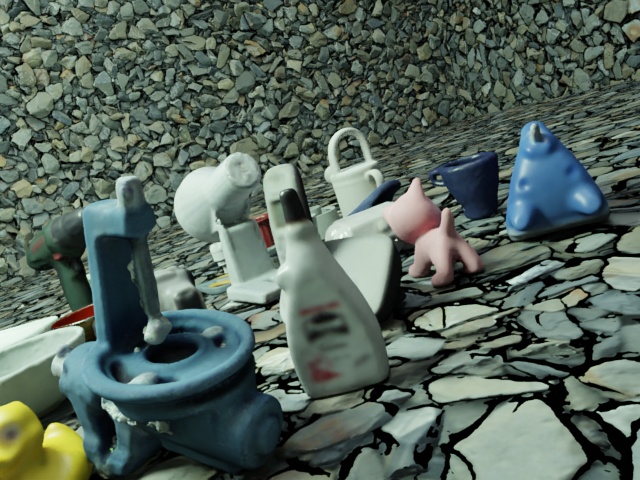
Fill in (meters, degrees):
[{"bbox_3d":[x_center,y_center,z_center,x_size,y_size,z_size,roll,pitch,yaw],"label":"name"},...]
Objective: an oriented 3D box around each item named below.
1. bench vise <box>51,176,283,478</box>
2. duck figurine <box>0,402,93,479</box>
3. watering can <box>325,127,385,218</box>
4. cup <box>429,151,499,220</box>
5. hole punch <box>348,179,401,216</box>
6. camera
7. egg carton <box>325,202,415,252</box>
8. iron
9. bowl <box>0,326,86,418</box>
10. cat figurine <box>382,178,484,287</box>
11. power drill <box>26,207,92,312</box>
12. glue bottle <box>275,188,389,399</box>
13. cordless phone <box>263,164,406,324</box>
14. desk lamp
[{"bbox_3d":[-0.147,0.073,0.420,0.207,0.220,0.121,-15,11,16],"label":"bench vise"},{"bbox_3d":[-0.230,0.167,0.447,0.077,0.086,0.104,-17,11,7],"label":"duck figurine"},{"bbox_3d":[0.066,-0.121,1.118,0.172,0.194,0.101,-9,15,42],"label":"watering can"},{"bbox_3d":[0.231,-0.080,0.902,0.117,0.095,0.092,-8,15,42],"label":"cup"},{"bbox_3d":[0.091,-0.048,0.986,0.100,0.091,0.109,-10,13,36],"label":"hole punch"},{"bbox_3d":[-0.229,0.098,0.759,0.137,0.101,0.142,-24,12,-26],"label":"camera"},{"bbox_3d":[0.083,-0.009,0.860,0.150,0.069,0.107,-21,11,-12],"label":"egg carton"},{"bbox_3d":[0.290,-0.094,0.749,0.118,0.141,0.259,-14,11,20],"label":"iron"},{"bbox_3d":[-0.344,0.168,0.663,0.167,0.075,0.167,-18,11,4],"label":"bowl"},{"bbox_3d":[0.128,-0.015,0.685,0.067,0.118,0.127,-21,11,-15],"label":"cat figurine"},{"bbox_3d":[-0.426,0.056,1.007,0.228,0.208,0.076,-10,14,38],"label":"power drill"},{"bbox_3d":[-0.002,0.041,0.467,0.078,0.173,0.037,-17,11,6],"label":"glue bottle"},{"bbox_3d":[0.006,0.002,0.619,0.147,0.185,0.094,-10,13,36],"label":"cordless phone"},{"bbox_3d":[-0.121,-0.021,0.875,0.118,0.214,0.202,-25,13,-33],"label":"desk lamp"}]
